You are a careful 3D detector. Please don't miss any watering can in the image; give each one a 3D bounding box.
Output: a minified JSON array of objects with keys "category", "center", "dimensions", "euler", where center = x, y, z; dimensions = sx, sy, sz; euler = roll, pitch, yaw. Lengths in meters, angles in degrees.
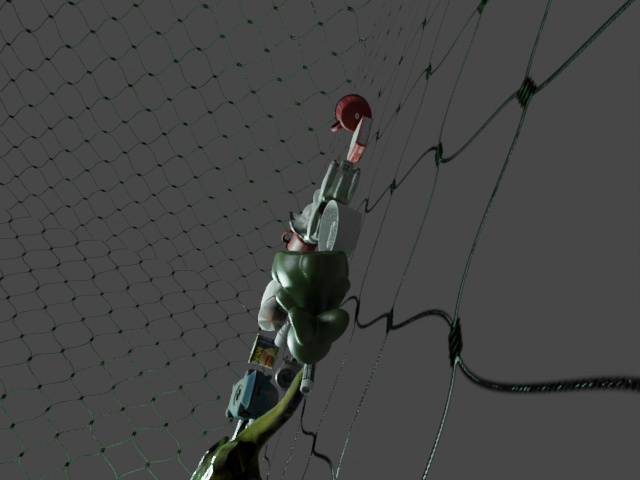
[{"category":"watering can","center":[-0.149,0.189,1.915],"dimensions":[0.104,0.341,0.229],"euler":[18,26,-5]}]

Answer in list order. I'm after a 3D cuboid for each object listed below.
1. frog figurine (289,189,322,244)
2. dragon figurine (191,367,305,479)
[{"category":"frog figurine","center":[0.004,-0.069,1.380],"dimensions":[0.158,0.122,0.138],"euler":[-33,4,12]},{"category":"dragon figurine","center":[-0.163,0.389,0.873],"dimensions":[0.121,0.417,0.241],"euler":[42,-26,-17]}]
